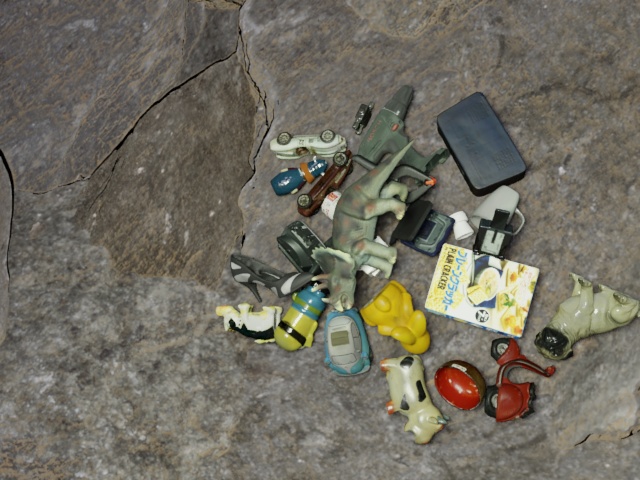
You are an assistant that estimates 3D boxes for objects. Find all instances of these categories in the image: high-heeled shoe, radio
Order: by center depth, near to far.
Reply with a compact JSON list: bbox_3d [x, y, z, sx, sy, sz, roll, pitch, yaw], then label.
[{"bbox_3d":[0.381,-0.225,1.286,0.131,0.073,0.229,-27,72,8],"label":"radio"},{"bbox_3d":[-0.121,0.070,1.312,0.249,0.086,0.145,-24,93,40],"label":"high-heeled shoe"}]

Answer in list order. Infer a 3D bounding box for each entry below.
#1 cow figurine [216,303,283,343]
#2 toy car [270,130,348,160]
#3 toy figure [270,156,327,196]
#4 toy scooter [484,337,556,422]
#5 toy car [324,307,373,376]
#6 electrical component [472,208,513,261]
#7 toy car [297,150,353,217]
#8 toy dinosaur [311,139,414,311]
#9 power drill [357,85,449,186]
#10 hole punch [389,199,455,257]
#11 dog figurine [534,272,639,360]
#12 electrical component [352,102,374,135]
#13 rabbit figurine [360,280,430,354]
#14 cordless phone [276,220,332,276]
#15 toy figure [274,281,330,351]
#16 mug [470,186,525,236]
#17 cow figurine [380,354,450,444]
[{"bbox_3d":[-0.181,0.206,1.343,0.168,0.068,0.098,1,85,15],"label":"cow figurine"},{"bbox_3d":[-0.029,-0.244,1.392,0.202,0.073,0.056,0,75,15],"label":"toy car"},{"bbox_3d":[-0.053,-0.167,1.391,0.154,0.064,0.058,-25,33,3],"label":"toy figure"},{"bbox_3d":[0.432,0.308,1.161,0.135,0.075,0.184,8,77,16],"label":"toy scooter"},{"bbox_3d":[0.060,0.236,1.255,0.109,0.103,0.161,-9,78,11],"label":"toy car"},{"bbox_3d":[0.382,-0.018,1.177,0.075,0.048,0.119,11,116,13],"label":"electrical component"},{"bbox_3d":[0.019,-0.139,1.351,0.053,0.089,0.202,42,90,20],"label":"toy car"},{"bbox_3d":[0.090,-0.040,1.212,0.192,0.131,0.404,10,84,3],"label":"toy dinosaur"},{"bbox_3d":[0.216,-0.249,1.329,0.207,0.086,0.232,41,92,14],"label":"power drill"},{"bbox_3d":[0.243,-0.029,1.270,0.092,0.116,0.142,29,89,-18],"label":"hole punch"},{"bbox_3d":[0.574,0.186,1.148,0.173,0.121,0.190,23,99,20],"label":"dog figurine"},{"bbox_3d":[0.111,-0.318,1.377,0.021,0.063,0.094,25,85,18],"label":"electrical component"},{"bbox_3d":[0.192,0.185,1.221,0.122,0.162,0.173,-39,90,-9],"label":"rabbit figurine"},{"bbox_3d":[-0.003,-0.004,1.344,0.184,0.088,0.147,-38,66,-9],"label":"cordless phone"},{"bbox_3d":[-0.045,0.181,1.298,0.082,0.089,0.180,31,92,55],"label":"toy figure"},{"bbox_3d":[0.421,-0.066,1.239,0.110,0.080,0.107,32,81,21],"label":"mug"},{"bbox_3d":[0.213,0.354,1.204,0.127,0.085,0.195,-14,75,18],"label":"cow figurine"}]
